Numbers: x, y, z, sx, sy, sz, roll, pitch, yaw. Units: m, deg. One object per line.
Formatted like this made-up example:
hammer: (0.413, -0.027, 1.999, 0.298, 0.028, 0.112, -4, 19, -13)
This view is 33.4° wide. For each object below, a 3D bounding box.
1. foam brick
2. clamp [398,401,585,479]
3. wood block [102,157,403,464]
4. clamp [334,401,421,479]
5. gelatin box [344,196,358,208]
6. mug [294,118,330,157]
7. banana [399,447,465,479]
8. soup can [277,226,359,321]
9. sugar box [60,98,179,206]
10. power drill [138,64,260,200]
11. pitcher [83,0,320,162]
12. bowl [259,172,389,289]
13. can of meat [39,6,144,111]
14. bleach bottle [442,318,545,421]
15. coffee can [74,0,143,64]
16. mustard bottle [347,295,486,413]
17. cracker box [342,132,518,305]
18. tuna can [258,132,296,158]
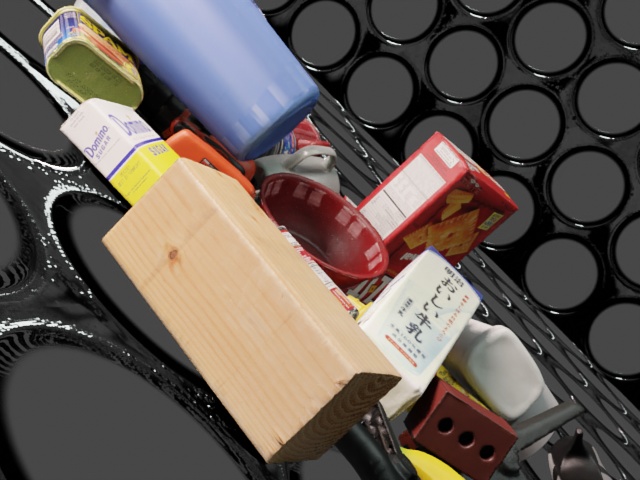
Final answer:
foam brick: (0.119, 0.162, 0.907, 0.078, 0.053, 0.051, 33, 4, -10)
clamp: (0.170, 0.197, 0.987, 0.209, 0.036, 0.164, 25, 52, -17)
wood block: (-0.049, 0.049, 0.759, 0.206, 0.091, 0.090, 50, 12, 23)
clamp: (0.053, 0.175, 0.809, 0.171, 0.039, 0.120, 55, 19, 21)
gelatin box: (0.015, -0.013, 1.291, 0.030, 0.073, 0.089, 43, 11, -7)
mug: (-0.044, -0.123, 1.409, 0.117, 0.093, 0.081, 5, 1, 22)
banana: (0.118, 0.236, 0.843, 0.069, 0.037, 0.198, -2, 39, -41)
soup can: (-0.023, 0.047, 0.929, 0.102, 0.068, 0.068, 48, 11, 12)
sugar box: (-0.136, -0.047, 0.923, 0.176, 0.048, 0.093, 48, 11, 9)
power drill: (-0.134, -0.100, 1.099, 0.184, 0.057, 0.188, 41, 11, -21)
pitcher: (-0.109, -0.203, 1.064, 0.243, 0.149, 0.145, 49, -8, 3)
bowl: (-0.007, 0.001, 1.131, 0.162, 0.055, 0.162, 28, 29, -17)
can of meat: (-0.222, -0.169, 1.040, 0.102, 0.057, 0.084, 38, 14, -31)
bleach bottle: (0.141, 0.116, 1.179, 0.102, 0.068, 0.251, 52, -11, -22)
coffee can: (-0.203, -0.230, 1.215, 0.103, 0.103, 0.140, 48, 11, 19)
mustard bottle: (0.088, 0.130, 1.063, 0.192, 0.058, 0.096, 46, 15, 9)
cracker box: (0.110, -0.007, 1.247, 0.072, 0.214, 0.164, 54, 14, 31)
tuna can: (-0.074, -0.113, 1.304, 0.086, 0.086, 0.033, 50, 13, 25)
